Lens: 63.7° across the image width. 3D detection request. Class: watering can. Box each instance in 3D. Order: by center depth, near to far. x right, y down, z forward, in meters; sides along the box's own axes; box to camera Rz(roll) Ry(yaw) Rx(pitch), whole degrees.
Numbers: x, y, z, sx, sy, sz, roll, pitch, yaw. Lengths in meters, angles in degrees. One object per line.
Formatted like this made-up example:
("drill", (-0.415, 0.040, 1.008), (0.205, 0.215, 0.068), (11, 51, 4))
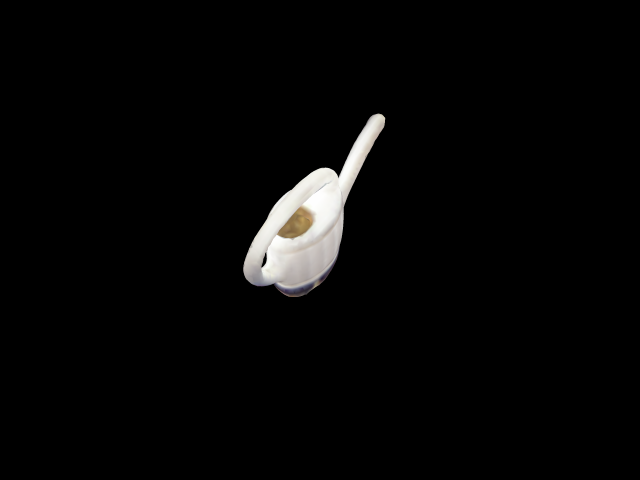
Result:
("watering can", (0.003, -0.043, 0.850), (0.105, 0.353, 0.219), (33, -28, 20))
